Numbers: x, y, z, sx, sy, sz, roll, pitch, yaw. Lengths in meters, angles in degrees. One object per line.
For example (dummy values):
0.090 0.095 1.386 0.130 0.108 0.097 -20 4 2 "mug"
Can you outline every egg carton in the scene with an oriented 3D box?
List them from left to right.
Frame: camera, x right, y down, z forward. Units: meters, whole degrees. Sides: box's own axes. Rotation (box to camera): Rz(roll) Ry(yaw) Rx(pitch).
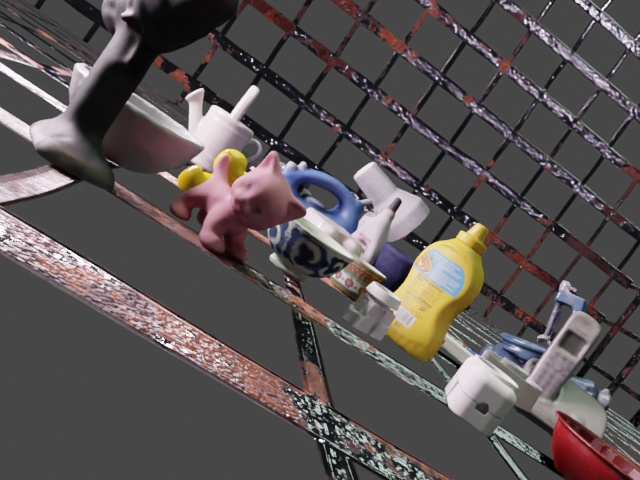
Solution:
0.009 0.004 0.982 0.107 0.069 0.150 33 6 -23 "egg carton"

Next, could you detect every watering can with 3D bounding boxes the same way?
-0.190 -0.232 1.149 0.173 0.194 0.100 31 6 -35 "watering can"

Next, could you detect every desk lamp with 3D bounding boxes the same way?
0.106 -0.050 1.266 0.203 0.213 0.118 34 5 -10 "desk lamp"

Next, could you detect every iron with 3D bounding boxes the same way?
-0.019 -0.076 1.119 0.259 0.141 0.118 32 6 -29 "iron"

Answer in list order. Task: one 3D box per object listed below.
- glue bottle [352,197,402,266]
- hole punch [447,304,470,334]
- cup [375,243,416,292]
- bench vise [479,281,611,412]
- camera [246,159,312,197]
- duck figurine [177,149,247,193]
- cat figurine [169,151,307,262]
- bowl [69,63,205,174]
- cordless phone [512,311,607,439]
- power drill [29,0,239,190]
0.099 -0.008 1.075 0.078 0.173 0.037 38 6 33 "glue bottle"
0.220 0.125 1.098 0.100 0.091 0.109 38 6 31 "hole punch"
0.139 0.072 1.051 0.118 0.095 0.091 30 7 -42 "cup"
0.415 0.195 0.995 0.207 0.219 0.122 36 5 6 "bench vise"
-0.099 -0.126 1.284 0.136 0.101 0.144 38 6 25 "camera"
-0.138 -0.087 0.787 0.077 0.086 0.105 38 6 30 "duck figurine"
-0.080 -0.044 0.599 0.127 0.117 0.067 39 6 35 "cat figurine"
-0.224 -0.127 0.668 0.167 0.074 0.167 35 5 -3 "bowl"
0.394 0.215 0.879 0.147 0.185 0.094 36 5 7 "cordless phone"
-0.173 -0.157 0.523 0.076 0.208 0.228 31 7 -40 "power drill"
